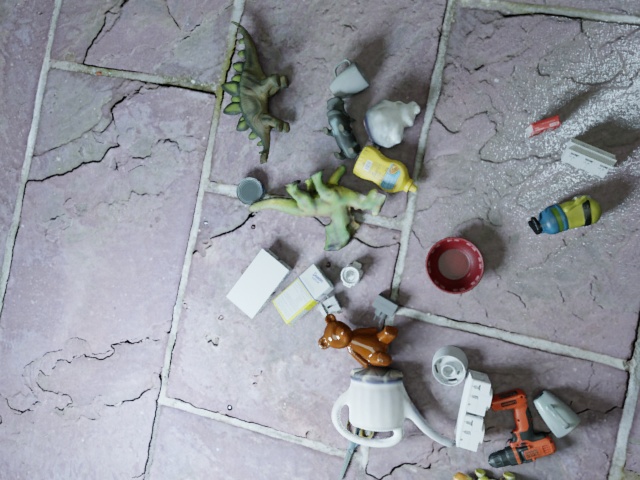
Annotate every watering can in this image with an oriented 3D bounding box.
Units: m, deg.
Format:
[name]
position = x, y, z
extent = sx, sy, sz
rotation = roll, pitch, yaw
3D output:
[watering can]
position = 0.204, 0.475, 1.462
extent = 0.347, 0.104, 0.225
rotation = 0, 87, 12

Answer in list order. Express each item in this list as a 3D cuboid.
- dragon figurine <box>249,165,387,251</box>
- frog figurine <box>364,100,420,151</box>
[dragon figurine]
position = 0.005, -0.077, 1.536
extent = 0.407, 0.123, 0.242
rotation = -23, 92, 19
[frog figurine]
position = 0.213, -0.345, 1.489
extent = 0.158, 0.121, 0.140
rotation = -21, 65, 22
